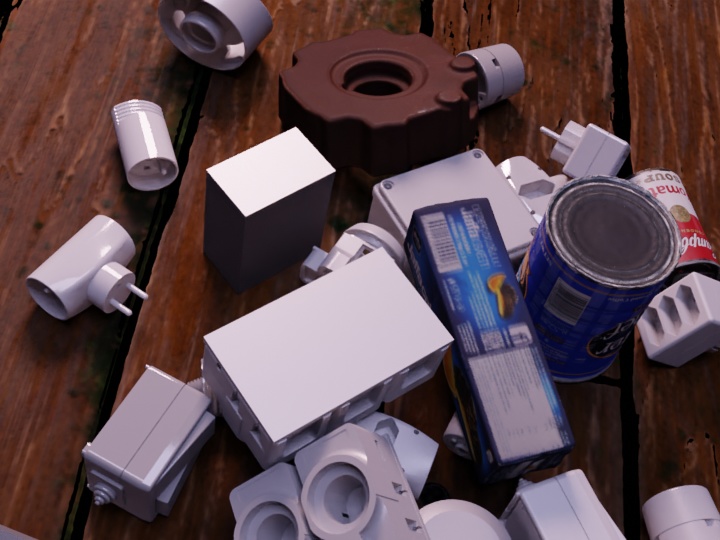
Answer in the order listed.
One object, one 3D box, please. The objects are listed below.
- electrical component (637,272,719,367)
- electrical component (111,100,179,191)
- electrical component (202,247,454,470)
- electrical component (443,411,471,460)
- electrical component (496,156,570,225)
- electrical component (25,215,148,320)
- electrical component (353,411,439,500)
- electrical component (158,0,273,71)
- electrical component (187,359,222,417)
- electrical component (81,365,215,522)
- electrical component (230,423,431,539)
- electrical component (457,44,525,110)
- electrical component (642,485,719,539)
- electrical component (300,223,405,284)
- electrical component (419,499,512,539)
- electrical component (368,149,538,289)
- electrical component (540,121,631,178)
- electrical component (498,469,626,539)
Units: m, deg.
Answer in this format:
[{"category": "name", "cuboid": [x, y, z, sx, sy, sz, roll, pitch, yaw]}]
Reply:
[{"category": "electrical component", "cuboid": [0.277, 0.045, 0.876, 0.077, 0.066, 0.047, 17, 48, -35]}, {"category": "electrical component", "cuboid": [-0.184, -0.112, 0.914, 0.043, 0.043, 0.081, -11, 58, -16]}, {"category": "electrical component", "cuboid": [-0.025, 0.062, 0.755, 0.150, 0.061, 0.089, -27, 67, -25]}, {"category": "electrical component", "cuboid": [0.090, 0.110, 0.810, 0.044, 0.044, 0.065, 26, 60, 9]}, {"category": "electrical component", "cuboid": [0.162, -0.061, 0.938, 0.079, 0.043, 0.077, -17, 60, -24]}, {"category": "electrical component", "cuboid": [-0.201, 0.007, 0.828, 0.079, 0.043, 0.077, 33, 57, 13]}, {"category": "electrical component", "cuboid": [0.007, 0.145, 0.769, 0.077, 0.043, 0.079, 21, 56, 5]}, {"category": "electrical component", "cuboid": [-0.131, -0.231, 0.975, 0.099, 0.099, 0.064, 24, 62, 7]}, {"category": "electrical component", "cuboid": [-0.087, 0.086, 0.794, 0.081, 0.043, 0.043, -2, 56, -11]}, {"category": "electrical component", "cuboid": [-0.146, 0.127, 0.744, 0.061, 0.061, 0.096, 27, 56, 9]}, {"category": "electrical component", "cuboid": [-0.006, 0.205, 0.683, 0.105, 0.060, 0.186, -32, 59, 16]}, {"category": "electrical component", "cuboid": [0.121, -0.182, 1.009, 0.047, 0.055, 0.055, -22, 62, -27]}, {"category": "electrical component", "cuboid": [0.234, 0.187, 0.774, 0.055, 0.055, 0.047, -4, 53, -12]}, {"category": "electrical component", "cuboid": [0.000, 0.000, 0.860, 0.078, 0.058, 0.057, 29, 59, 12]}, {"category": "electrical component", "cuboid": [0.063, 0.202, 0.734, 0.080, 0.051, 0.080, 5, 55, -7]}, {"category": "electrical component", "cuboid": [0.079, -0.034, 0.897, 0.109, 0.056, 0.108, -21, 61, -22]}, {"category": "electrical component", "cuboid": [0.193, -0.106, 0.946, 0.076, 0.047, 0.083, 31, 11, 12]}, {"category": "electrical component", "cuboid": [0.143, 0.186, 0.753, 0.061, 0.061, 0.096, -15, 60, -19]}]
